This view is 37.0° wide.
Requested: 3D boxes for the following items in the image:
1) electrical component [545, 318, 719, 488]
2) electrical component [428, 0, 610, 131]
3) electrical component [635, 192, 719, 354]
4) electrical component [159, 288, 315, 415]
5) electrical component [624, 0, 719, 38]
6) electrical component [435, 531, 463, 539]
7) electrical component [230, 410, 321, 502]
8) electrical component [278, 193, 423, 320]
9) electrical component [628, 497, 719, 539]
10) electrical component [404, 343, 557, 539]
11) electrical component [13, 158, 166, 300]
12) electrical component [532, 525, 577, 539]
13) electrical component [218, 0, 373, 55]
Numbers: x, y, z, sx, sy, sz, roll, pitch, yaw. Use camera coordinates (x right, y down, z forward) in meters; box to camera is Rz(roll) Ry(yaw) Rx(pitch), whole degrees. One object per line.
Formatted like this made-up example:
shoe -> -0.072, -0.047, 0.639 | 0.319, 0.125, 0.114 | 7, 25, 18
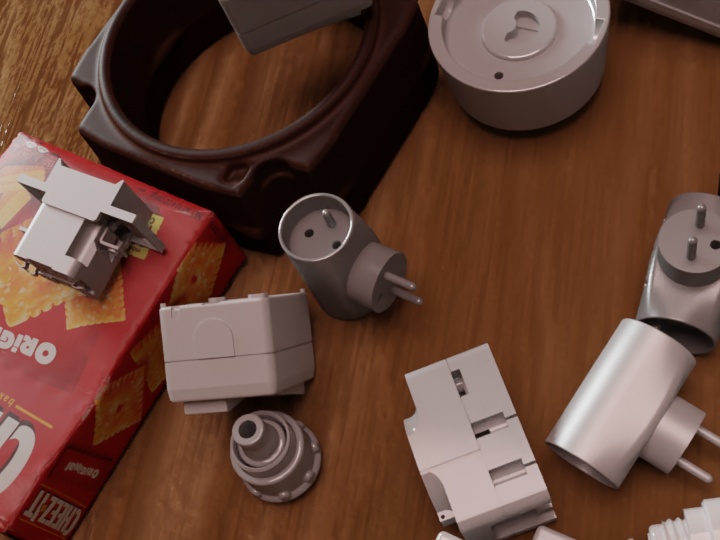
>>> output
electrical component -> 0.149, 0.077, 0.548 | 0.079, 0.043, 0.077 | 32, 81, 16
electrical component -> 0.101, -0.137, 0.664 | 0.108, 0.060, 0.108 | -7, 62, 13
electrical component -> 0.175, -0.006, 0.564 | 0.043, 0.079, 0.077 | 14, 68, 20
electrical component -> -0.065, 0.044, 0.607 | 0.062, 0.096, 0.061 | -6, 89, 13
electrical component -> 0.214, -0.207, 0.653 | 0.109, 0.056, 0.108 | 23, 71, 5
electrical component -> 0.030, 0.164, 0.535 | 0.077, 0.047, 0.065 | 20, 70, 24
electrical component -> -0.051, 0.097, 0.585 | 0.048, 0.062, 0.048 | -7, 62, 13
electrical component -> 0.000, 0.000, 0.612 | 0.079, 0.077, 0.043 | 23, 71, 25
electrical component -> 0.169, 0.130, 0.517 | 0.078, 0.040, 0.040 | -10, 61, 11
electrical component -> 0.059, 0.094, 0.562 | 0.056, 0.050, 0.089 | -21, 59, 3
electrical component -> -0.157, -0.021, 0.606 | 0.081, 0.042, 0.063 | 19, 74, 21
electrical component -> 0.089, 0.165, 0.501 | 0.047, 0.075, 0.083 | 19, 70, 24
electrical component -> -0.036, -0.176, 0.625 | 0.096, 0.061, 0.061 | -22, 59, 4
